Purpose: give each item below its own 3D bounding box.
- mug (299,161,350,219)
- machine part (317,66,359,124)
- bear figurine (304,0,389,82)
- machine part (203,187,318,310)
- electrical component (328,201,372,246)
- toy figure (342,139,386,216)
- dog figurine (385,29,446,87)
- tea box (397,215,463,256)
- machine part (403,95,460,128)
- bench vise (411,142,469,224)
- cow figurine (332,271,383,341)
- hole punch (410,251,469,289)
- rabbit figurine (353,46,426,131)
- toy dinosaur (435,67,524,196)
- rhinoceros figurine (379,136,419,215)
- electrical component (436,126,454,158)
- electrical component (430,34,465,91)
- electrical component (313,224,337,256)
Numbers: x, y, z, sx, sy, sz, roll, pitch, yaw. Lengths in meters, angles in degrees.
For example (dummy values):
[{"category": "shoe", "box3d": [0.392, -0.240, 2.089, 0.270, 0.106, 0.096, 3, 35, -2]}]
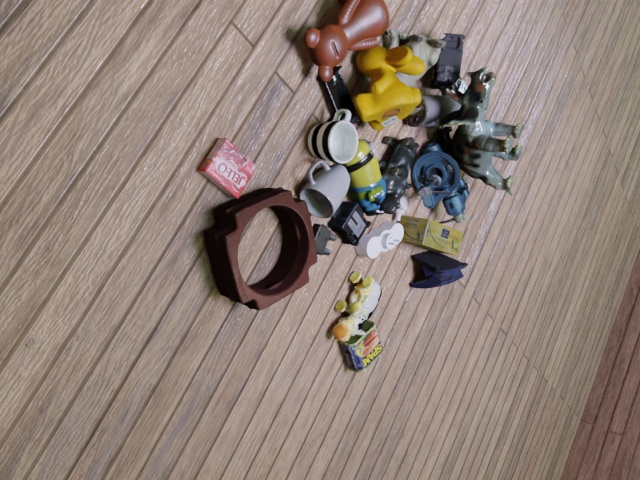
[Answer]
[{"category": "mug", "box3d": [0.011, -0.118, 1.118, 0.107, 0.081, 0.109, -53, 125, -36]}, {"category": "machine part", "box3d": [0.039, -0.293, 1.131, 0.084, 0.039, 0.138, -39, 125, -26]}, {"category": "bear figurine", "box3d": [0.040, -0.411, 1.074, 0.196, 0.132, 0.120, -39, 125, -10]}, {"category": "machine part", "box3d": [-0.109, 0.014, 1.017, 0.201, 0.087, 0.201, -28, 119, -37]}, {"category": "electrical component", "box3d": [0.058, -0.050, 1.193, 0.075, 0.048, 0.119, -55, 132, -23]}, {"category": "toy figure", "box3d": [0.098, -0.137, 1.191, 0.089, 0.082, 0.179, -35, 123, -37]}, {"category": "dog figurine", "box3d": [0.203, -0.375, 1.246, 0.172, 0.121, 0.190, -8, 118, -40]}, {"category": "tea box", "box3d": [0.280, -0.011, 1.382, 0.169, 0.098, 0.068, 14, 89, -46]}, {"category": "machine part", "box3d": [0.285, -0.321, 1.337, 0.243, 0.079, 0.079, -15, 109, -42]}, {"category": "bench vise", "box3d": [0.297, -0.126, 1.342, 0.240, 0.129, 0.223, -36, 116, -57]}, {"category": "cow figurine", "box3d": [0.089, 0.166, 1.257, 0.098, 0.068, 0.167, 41, 71, -47]}, {"category": "hole punch", "box3d": [0.311, 0.091, 1.428, 0.142, 0.116, 0.092, -5, 110, -43]}, {"category": "rabbit figurine", "box3d": [0.134, -0.341, 1.131, 0.122, 0.162, 0.173, 9, 57, -53]}, {"category": "toy dinosaur", "box3d": [0.390, -0.226, 1.324, 0.131, 0.192, 0.404, -58, 152, -20]}, {"category": "rhinoceros figurine", "box3d": [0.178, -0.156, 1.277, 0.112, 0.073, 0.190, 29, 76, -54]}, {"category": "electrical component", "box3d": [0.341, -0.253, 1.415, 0.045, 0.078, 0.102, -32, 117, -4]}, {"category": "electrical component", "box3d": [0.309, -0.428, 1.310, 0.134, 0.058, 0.114, -55, 154, -82]}, {"category": "electrical component", "box3d": [-0.002, -0.004, 1.161, 0.094, 0.021, 0.063, 31, 76, -43]}]
